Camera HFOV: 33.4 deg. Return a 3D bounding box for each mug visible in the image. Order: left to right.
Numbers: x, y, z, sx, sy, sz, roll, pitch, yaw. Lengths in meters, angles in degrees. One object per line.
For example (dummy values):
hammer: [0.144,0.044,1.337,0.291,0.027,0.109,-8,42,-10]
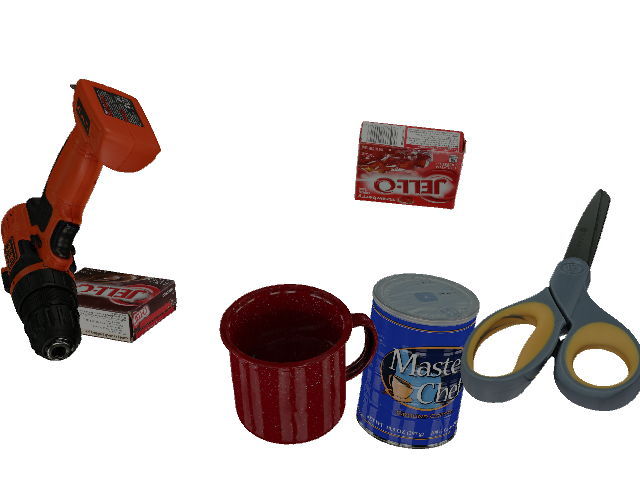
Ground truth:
mug: [-0.012,0.087,0.770,0.117,0.081,0.093,-17,37,-21]

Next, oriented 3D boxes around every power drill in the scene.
power drill: [-0.198,-0.020,0.856,0.057,0.188,0.184,18,26,-36]

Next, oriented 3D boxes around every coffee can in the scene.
coffee can: [0.094,0.116,1.044,0.103,0.140,0.103,6,22,-2]

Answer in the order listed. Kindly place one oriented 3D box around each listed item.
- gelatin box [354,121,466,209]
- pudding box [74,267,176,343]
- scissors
gelatin box: [0.076,-0.063,0.916,0.089,0.030,0.073,7,-38,3]
pudding box: [-0.215,0.064,1.076,0.114,0.039,0.089,5,19,21]
scissors: [0.148,0.029,0.567,0.096,0.016,0.201,19,40,34]
